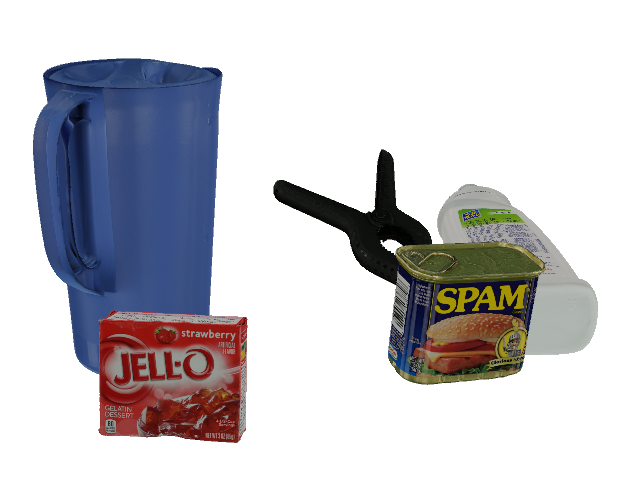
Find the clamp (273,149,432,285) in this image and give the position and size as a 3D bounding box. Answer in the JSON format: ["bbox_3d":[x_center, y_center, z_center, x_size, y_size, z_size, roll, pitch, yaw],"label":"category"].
[{"bbox_3d":[0.053,-0.017,1.208,0.164,0.210,0.036,-13,-38,-24],"label":"clamp"}]

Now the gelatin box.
[{"bbox_3d":[-0.090,0.082,0.651,0.089,0.073,0.030,2,8,6],"label":"gelatin box"}]

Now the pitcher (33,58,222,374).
[{"bbox_3d":[-0.149,-0.016,0.830,0.149,0.243,0.145,-5,19,-19],"label":"pitcher"}]

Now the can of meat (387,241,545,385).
[{"bbox_3d":[0.100,0.051,0.751,0.102,0.084,0.057,-2,22,-19],"label":"can of meat"}]

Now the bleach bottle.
[{"bbox_3d":[0.166,0.010,0.965,0.102,0.068,0.251,-1,26,-3],"label":"bleach bottle"}]
